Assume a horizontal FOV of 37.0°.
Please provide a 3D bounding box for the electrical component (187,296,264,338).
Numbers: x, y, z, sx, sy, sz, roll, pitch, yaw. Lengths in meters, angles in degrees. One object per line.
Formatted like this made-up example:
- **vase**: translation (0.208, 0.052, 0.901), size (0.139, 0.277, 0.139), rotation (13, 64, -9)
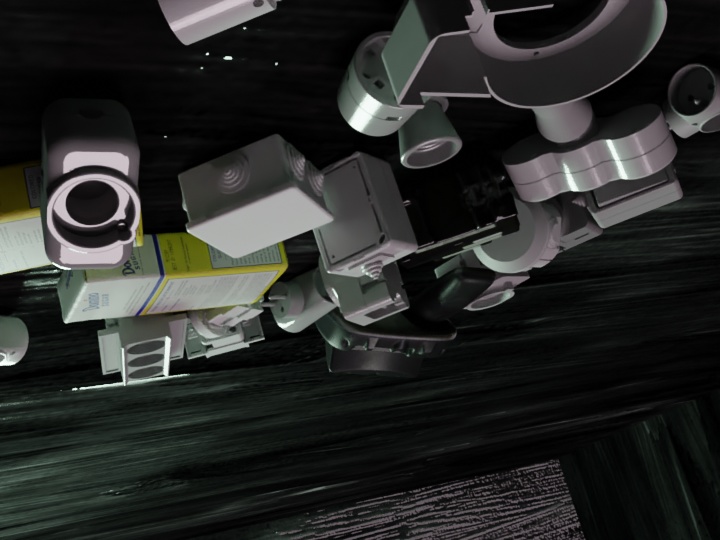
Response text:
- **electrical component**: translation (-0.132, 0.035, 1.036), size (0.055, 0.048, 0.066), rotation (-32, 158, 21)

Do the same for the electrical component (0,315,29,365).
- **electrical component**: translation (-0.346, 0.066, 0.938), size (0.079, 0.044, 0.077), rotation (-25, 160, 24)

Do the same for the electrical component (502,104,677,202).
- **electrical component**: translation (0.175, -0.107, 0.862), size (0.138, 0.073, 0.052), rotation (-12, -150, 36)

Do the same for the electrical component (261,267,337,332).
- **electrical component**: translation (-0.065, 0.030, 1.083), size (0.079, 0.043, 0.077), rotation (-1, 156, -40)

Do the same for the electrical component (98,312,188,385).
- **electrical component**: translation (-0.207, 0.058, 1.010), size (0.079, 0.063, 0.121), rotation (-11, 161, -16)

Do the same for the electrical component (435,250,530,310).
- **electrical component**: translation (0.134, 0.008, 1.173), size (0.050, 0.055, 0.089), rotation (0, 156, -43)

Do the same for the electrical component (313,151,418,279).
- **electrical component**: translation (0.003, -0.037, 0.858), size (0.062, 0.096, 0.061), rotation (-25, 164, 25)

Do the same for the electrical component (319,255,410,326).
- **electrical component**: translation (0.000, 0.000, 0.975), size (0.056, 0.089, 0.050), rotation (-23, 161, 18)

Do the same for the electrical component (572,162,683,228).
- **electrical component**: translation (0.238, -0.083, 0.984), size (0.096, 0.061, 0.061), rotation (-22, 161, 16)

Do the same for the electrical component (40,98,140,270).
- **electrical component**: translation (-0.166, -0.050, 0.660), size (0.054, 0.059, 0.095), rotation (-1, 125, -20)

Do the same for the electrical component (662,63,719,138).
- **electrical component**: translation (0.280, -0.135, 0.896), size (0.077, 0.044, 0.079), rotation (2, 155, -45)

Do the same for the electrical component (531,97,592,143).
- **electrical component**: translation (0.146, -0.128, 0.808), size (0.044, 0.044, 0.065), rotation (-22, 157, 17)

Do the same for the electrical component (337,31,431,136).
- **electrical component**: translation (0.015, -0.119, 0.697), size (0.055, 0.055, 0.047), rotation (-9, 164, -22)

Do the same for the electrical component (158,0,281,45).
- **electrical component**: translation (-0.061, -0.150, 0.551), size (0.081, 0.043, 0.043), rotation (-20, 162, 10)

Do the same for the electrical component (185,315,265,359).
- **electrical component**: translation (-0.142, 0.058, 1.096), size (0.081, 0.042, 0.063), rotation (-15, 166, -6)

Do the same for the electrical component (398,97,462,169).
- **electrical component**: translation (0.043, -0.106, 0.756), size (0.045, 0.055, 0.045), rotation (-15, 162, -5)

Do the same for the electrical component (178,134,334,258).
- **electrical component**: translation (-0.079, -0.055, 0.810), size (0.100, 0.048, 0.100), rotation (-21, 162, 12)

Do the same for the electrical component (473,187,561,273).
- **electrical component**: translation (0.149, -0.037, 1.017), size (0.080, 0.080, 0.051), rotation (-27, 164, 30)

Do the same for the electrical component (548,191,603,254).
- **electrical component**: translation (0.185, -0.045, 1.069), size (0.089, 0.050, 0.056), rotation (-25, 160, 26)
